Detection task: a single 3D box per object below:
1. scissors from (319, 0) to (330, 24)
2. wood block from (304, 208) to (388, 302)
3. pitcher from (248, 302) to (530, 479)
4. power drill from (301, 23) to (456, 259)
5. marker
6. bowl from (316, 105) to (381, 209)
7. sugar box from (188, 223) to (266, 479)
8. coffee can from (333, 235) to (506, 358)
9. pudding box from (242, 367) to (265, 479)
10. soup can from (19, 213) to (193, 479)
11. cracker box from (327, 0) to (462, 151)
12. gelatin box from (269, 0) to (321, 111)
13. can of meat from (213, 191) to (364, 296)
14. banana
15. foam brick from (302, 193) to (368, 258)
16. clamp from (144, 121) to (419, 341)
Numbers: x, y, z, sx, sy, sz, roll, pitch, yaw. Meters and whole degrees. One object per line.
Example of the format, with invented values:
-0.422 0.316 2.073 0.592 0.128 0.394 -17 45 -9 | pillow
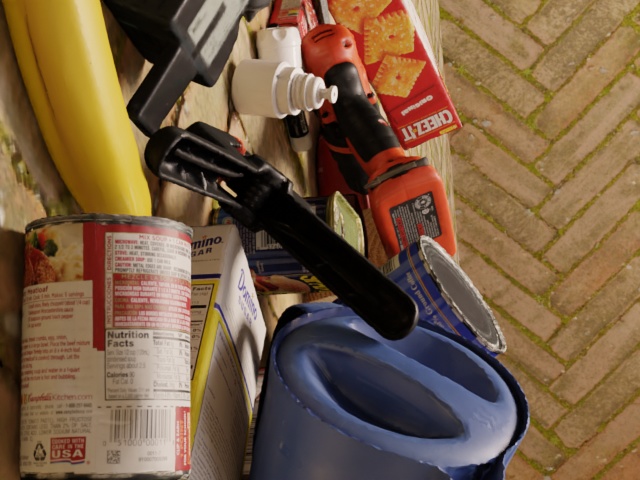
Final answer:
-0.006 -0.267 0.869 0.096 0.016 0.202 -82 163 -45 | scissors
0.078 0.066 1.007 0.206 0.091 0.090 47 36 -41 | wood block
0.009 0.162 0.588 0.149 0.145 0.243 -57 164 -64 | pitcher
0.045 -0.059 0.861 0.188 0.057 0.184 62 -3 42 | power drill
-0.027 -0.127 0.892 0.020 0.020 0.121 -81 163 -48 | marker
0.032 -0.067 1.064 0.162 0.055 0.162 -4 90 -78 | bowl
-0.067 0.084 0.563 0.176 0.048 0.093 -86 168 -48 | sugar box
0.049 0.078 0.780 0.102 0.140 0.103 47 17 -19 | coffee can
-0.035 0.149 0.710 0.090 0.039 0.113 -43 131 -79 | pudding box
-0.085 0.045 0.428 0.068 0.068 0.102 39 49 -74 | soup can
0.054 -0.216 1.026 0.164 0.072 0.213 -102 164 -45 | cracker box
-0.017 -0.166 0.924 0.073 0.030 0.089 -80 162 -49 | gelatin box
-0.020 0.006 0.717 0.102 0.084 0.057 42 45 -73 | can of meat
-0.103 -0.078 0.457 0.069 0.037 0.198 -68 152 -65 | banana
-0.005 0.001 0.807 0.053 0.078 0.051 67 23 -57 | foam brick
-0.042 -0.030 0.591 0.164 0.036 0.210 37 5 -28 | clamp
